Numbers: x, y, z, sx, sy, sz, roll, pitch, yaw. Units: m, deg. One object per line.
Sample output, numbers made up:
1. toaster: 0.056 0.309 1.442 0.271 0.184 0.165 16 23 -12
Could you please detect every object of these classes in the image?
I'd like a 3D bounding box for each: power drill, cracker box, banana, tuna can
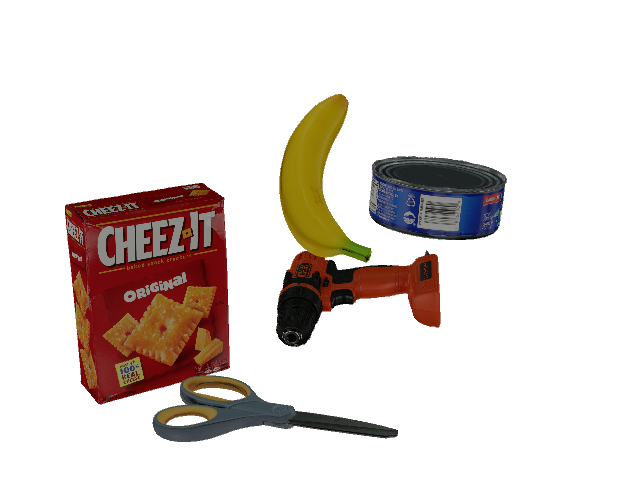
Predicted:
1. power drill: 0.045 0.065 1.237 0.188 0.057 0.184 0 27 7
2. cracker box: -0.186 0.057 1.180 0.163 0.214 0.072 -12 23 -29
3. banana: -0.002 -0.054 0.923 0.069 0.198 0.037 2 -39 -10
4. tuna can: 0.074 -0.028 0.681 0.086 0.034 0.086 4 17 -1

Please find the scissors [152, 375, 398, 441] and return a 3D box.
1. scissors: -0.048 0.141 0.818 0.202 0.016 0.096 11 28 42
